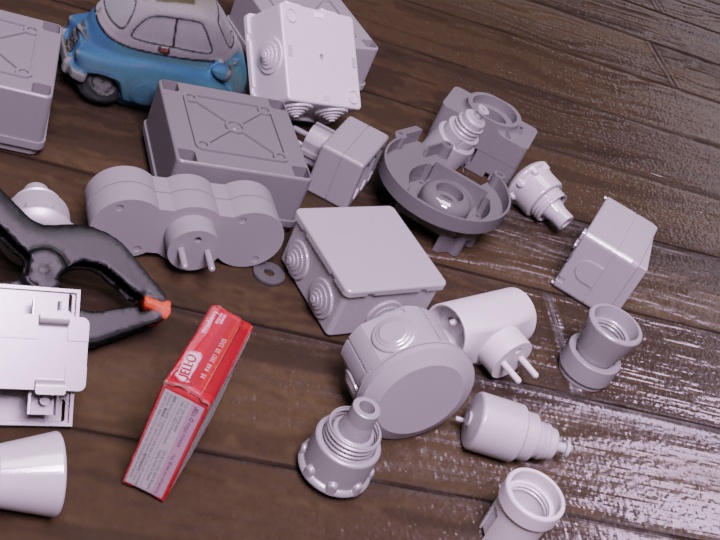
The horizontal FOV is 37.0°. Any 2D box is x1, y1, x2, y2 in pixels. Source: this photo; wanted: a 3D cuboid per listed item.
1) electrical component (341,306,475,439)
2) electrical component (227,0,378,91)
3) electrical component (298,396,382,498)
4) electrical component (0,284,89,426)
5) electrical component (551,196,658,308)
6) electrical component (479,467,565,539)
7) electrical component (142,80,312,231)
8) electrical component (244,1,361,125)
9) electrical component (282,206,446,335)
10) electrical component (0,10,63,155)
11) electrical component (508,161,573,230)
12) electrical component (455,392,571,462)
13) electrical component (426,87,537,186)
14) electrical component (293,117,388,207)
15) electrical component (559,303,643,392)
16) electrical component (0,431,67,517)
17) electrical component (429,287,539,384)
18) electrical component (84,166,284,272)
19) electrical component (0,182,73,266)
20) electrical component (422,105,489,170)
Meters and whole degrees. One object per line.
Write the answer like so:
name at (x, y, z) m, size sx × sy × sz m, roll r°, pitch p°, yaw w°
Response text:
electrical component at (0.030, 0.067, 0.701) m, size 0.080 × 0.080 × 0.051 m, roll 2°, pitch 37°, yaw -29°
electrical component at (-0.056, -0.221, 1.024) m, size 0.109 × 0.056 × 0.108 m, roll -3°, pitch 45°, yaw -34°
electrical component at (-0.007, 0.103, 0.647) m, size 0.048 × 0.062 × 0.048 m, roll 17°, pitch 37°, yaw -13°
electrical component at (-0.213, 0.044, 0.584) m, size 0.121 × 0.063 × 0.078 m, roll 5°, pitch 81°, yaw -25°
electrical component at (0.216, -0.014, 0.927) m, size 0.061 × 0.061 × 0.096 m, roll 32°, pitch 36°, yaw 8°
electrical component at (0.099, 0.152, 0.665) m, size 0.040 × 0.046 × 0.040 m, roll 17°, pitch 37°, yaw -13°
electrical component at (-0.104, -0.088, 0.830) m, size 0.109 × 0.056 × 0.108 m, roll 6°, pitch 40°, yaw -26°
electrical component at (-0.047, -0.176, 0.919) m, size 0.100 × 0.048 × 0.099 m, roll -1°, pitch 83°, yaw -44°
electrical component at (0.000, 0.000, 0.790) m, size 0.100 × 0.048 × 0.099 m, roll -4°, pitch 46°, yaw -35°
electrical component at (-0.281, -0.146, 0.795) m, size 0.109 × 0.056 × 0.108 m, roll 11°, pitch 39°, yaw -19°
electrical component at (0.167, -0.064, 0.977) m, size 0.048 × 0.048 × 0.062 m, roll -20°, pitch 63°, yaw -45°
electrical component at (0.105, 0.110, 0.725) m, size 0.078 × 0.040 × 0.040 m, roll 18°, pitch 37°, yaw -10°
electrical component at (0.115, -0.129, 1.014) m, size 0.089 × 0.055 × 0.050 m, roll 29°, pitch 36°, yaw 4°
electrical component at (-0.027, -0.099, 0.900) m, size 0.077 × 0.047 × 0.065 m, roll 28°, pitch 36°, yaw 5°
electrical component at (0.183, 0.060, 0.822) m, size 0.045 × 0.055 × 0.045 m, roll 17°, pitch 37°, yaw -13°
electrical component at (-0.183, 0.105, 0.552) m, size 0.055 × 0.045 × 0.045 m, roll 4°, pitch 42°, yaw -27°
electrical component at (0.099, 0.052, 0.789) m, size 0.077 × 0.044 × 0.079 m, roll -11°, pitch 50°, yaw -40°
electrical component at (-0.118, -0.025, 0.746) m, size 0.138 × 0.052 × 0.073 m, roll 5°, pitch 41°, yaw -26°
electrical component at (-0.213, -0.035, 0.710) m, size 0.048 × 0.048 × 0.062 m, roll 8°, pitch 33°, yaw -23°
electrical component at (0.087, -0.119, 0.972) m, size 0.040 × 0.078 × 0.040 m, roll 24°, pitch 42°, yaw -24°
